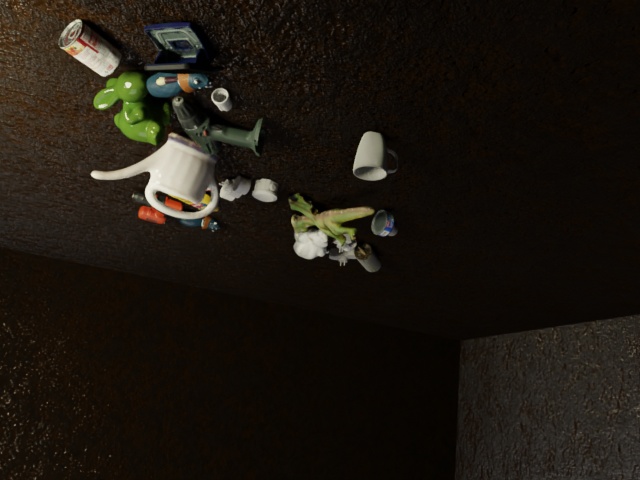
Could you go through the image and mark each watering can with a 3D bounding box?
[{"bbox_3d":[-0.411,-0.190,1.394,0.344,0.226,0.104,24,172,-37],"label":"watering can"}]

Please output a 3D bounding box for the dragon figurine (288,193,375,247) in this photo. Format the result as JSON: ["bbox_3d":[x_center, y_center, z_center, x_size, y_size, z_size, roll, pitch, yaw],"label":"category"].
[{"bbox_3d":[0.005,-0.086,1.710,0.242,0.124,0.404,21,158,-12],"label":"dragon figurine"}]

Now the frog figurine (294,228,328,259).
[{"bbox_3d":[-0.023,0.015,1.986,0.135,0.124,0.159,44,156,-29],"label":"frog figurine"}]
